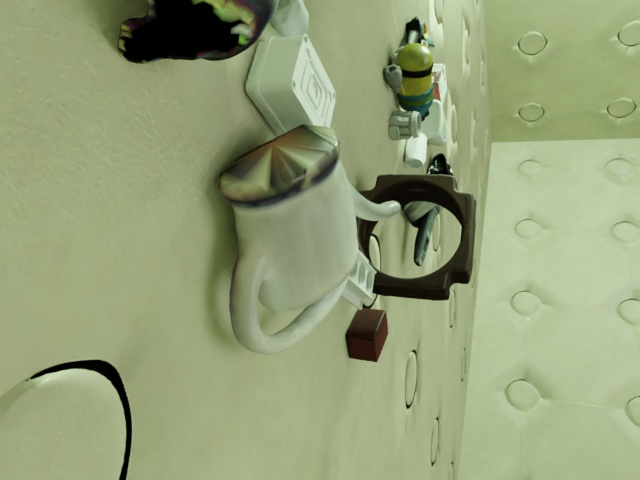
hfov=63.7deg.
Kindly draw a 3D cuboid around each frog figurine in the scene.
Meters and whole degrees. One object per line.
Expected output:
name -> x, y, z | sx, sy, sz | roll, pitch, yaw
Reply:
frog figurine -> -0.090, -0.221, 0.385 | 0.135, 0.123, 0.162 | 123, -31, -68

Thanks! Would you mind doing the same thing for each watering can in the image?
watering can -> 0.002, -0.030, 0.597 | 0.354, 0.104, 0.220 | -47, 134, -44
